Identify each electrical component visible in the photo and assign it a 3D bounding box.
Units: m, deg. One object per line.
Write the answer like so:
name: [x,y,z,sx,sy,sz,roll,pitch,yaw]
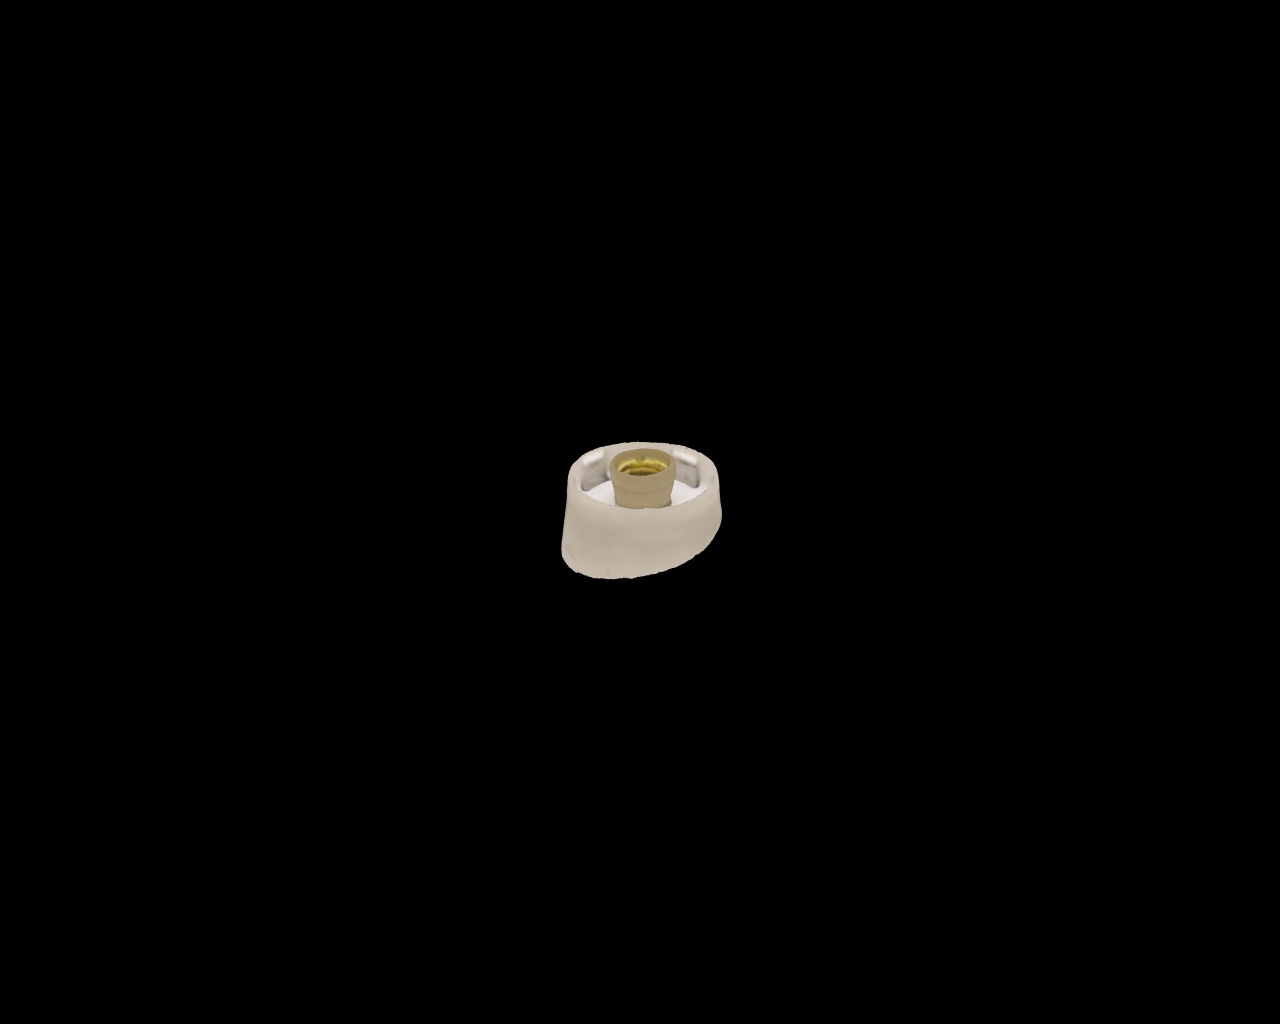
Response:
electrical component: [0.001,-0.003,0.650,0.099,0.064,0.099,0,29,0]
